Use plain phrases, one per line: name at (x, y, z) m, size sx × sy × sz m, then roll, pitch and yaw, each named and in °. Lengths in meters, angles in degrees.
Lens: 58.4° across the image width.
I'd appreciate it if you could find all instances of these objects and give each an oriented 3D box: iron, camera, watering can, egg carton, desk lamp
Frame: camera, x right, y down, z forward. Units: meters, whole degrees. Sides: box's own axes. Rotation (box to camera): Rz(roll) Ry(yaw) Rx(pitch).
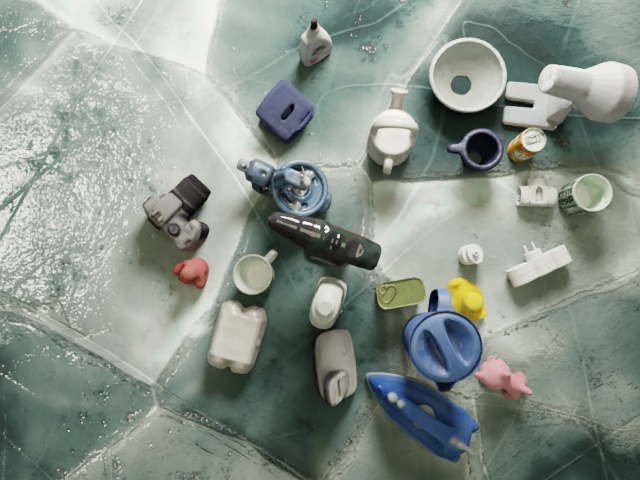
iron at (0.206, 0.361, 1.184) m, size 0.258 × 0.141 × 0.119 m, roll 32°, pitch 87°, yaw 3°
camera at (-0.295, -0.067, 1.248) m, size 0.143 × 0.101 × 0.137 m, roll 44°, pitch 88°, yaw 4°
watering can at (0.152, -0.230, 1.203) m, size 0.101 × 0.194 × 0.173 m, roll -13°, pitch 85°, yaw 1°
egg carton at (-0.178, 0.210, 1.240) m, size 0.107 × 0.069 × 0.150 m, roll 14°, pitch 86°, yaw 2°
desk lamp at (0.511, -0.300, 1.191) m, size 0.203 × 0.213 × 0.118 m, roll 6°, pitch 86°, yaw 2°

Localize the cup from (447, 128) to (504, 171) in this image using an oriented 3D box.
cup at (0.329, -0.188, 1.246) m, size 0.117 × 0.095 × 0.092 m, roll 2°, pitch 86°, yaw 2°

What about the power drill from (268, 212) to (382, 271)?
power drill at (0.011, 0.004, 1.182) m, size 0.229 × 0.208 × 0.076 m, roll 18°, pitch 86°, yaw 3°

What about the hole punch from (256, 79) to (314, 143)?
hole punch at (-0.074, -0.283, 1.264) m, size 0.101 × 0.091 × 0.109 m, roll 38°, pitch 87°, yaw 4°

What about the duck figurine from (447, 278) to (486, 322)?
duck figurine at (0.318, 0.129, 1.227) m, size 0.077 × 0.086 × 0.104 m, roll -35°, pitch 86°, yaw -1°

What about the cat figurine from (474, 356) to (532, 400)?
cat figurine at (0.383, 0.290, 1.197) m, size 0.127 × 0.118 × 0.067 m, roll 29°, pitch 87°, yaw 3°

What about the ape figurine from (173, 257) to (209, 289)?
ape figurine at (-0.280, 0.073, 1.241) m, size 0.076 × 0.092 × 0.078 m, roll -39°, pitch 86°, yaw -2°

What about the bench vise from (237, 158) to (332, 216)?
bench vise at (-0.079, -0.113, 1.187) m, size 0.207 × 0.220 × 0.121 m, roll 5°, pitch 86°, yaw 2°

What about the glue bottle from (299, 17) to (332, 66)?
glue bottle at (-0.012, -0.434, 1.233) m, size 0.078 × 0.173 × 0.037 m, roll -36°, pitch 85°, yaw -1°

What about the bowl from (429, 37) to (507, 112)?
bowl at (0.321, -0.355, 1.269) m, size 0.167 × 0.075 × 0.167 m, roll 0°, pitch 86°, yaw 1°

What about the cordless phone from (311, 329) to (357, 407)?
cordless phone at (0.028, 0.262, 1.173) m, size 0.094 × 0.185 × 0.148 m, roll -9°, pitch 85°, yaw 1°
